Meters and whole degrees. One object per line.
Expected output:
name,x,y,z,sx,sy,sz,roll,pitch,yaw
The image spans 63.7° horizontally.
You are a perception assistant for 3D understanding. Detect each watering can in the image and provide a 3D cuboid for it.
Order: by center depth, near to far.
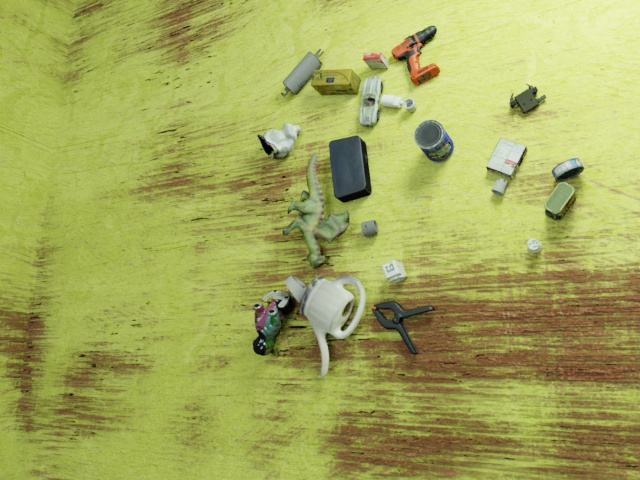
watering can,0.020,0.272,1.781,0.226,0.103,0.348,28,90,31

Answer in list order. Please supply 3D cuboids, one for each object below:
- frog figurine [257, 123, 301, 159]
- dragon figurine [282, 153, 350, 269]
frog figurine,-0.152,-0.404,2.069,0.161,0.120,0.139,-37,47,-25
dragon figurine,0.006,-0.094,1.874,0.244,0.122,0.407,21,99,26
